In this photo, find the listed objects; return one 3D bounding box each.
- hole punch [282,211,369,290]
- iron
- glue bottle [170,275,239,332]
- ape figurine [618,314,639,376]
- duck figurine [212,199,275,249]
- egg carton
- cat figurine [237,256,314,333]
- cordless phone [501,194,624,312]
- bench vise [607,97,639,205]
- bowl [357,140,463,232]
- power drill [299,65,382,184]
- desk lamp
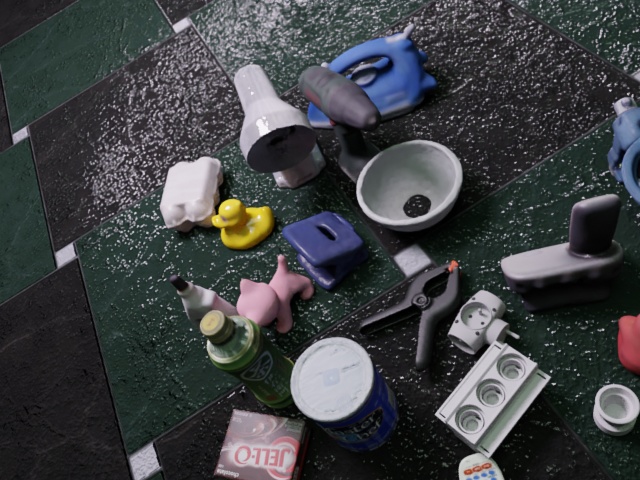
[{"bbox_3d":[0.008,0.003,0.901,0.101,0.091,0.108,-41,52,-8],"label":"hole punch"},{"bbox_3d":[0.075,-0.298,1.050,0.258,0.142,0.118,-17,52,10],"label":"iron"},{"bbox_3d":[-0.173,0.098,0.856,0.078,0.174,0.037,-4,56,20],"label":"glue bottle"},{"bbox_3d":[0.386,0.114,0.670,0.076,0.092,0.077,-36,51,-5],"label":"ape figurine"},{"bbox_3d":[-0.136,-0.038,0.991,0.104,0.086,0.077,-21,52,7],"label":"duck figurine"},{"bbox_3d":[-0.238,-0.088,1.078,0.107,0.070,0.150,-10,54,16],"label":"egg carton"},{"bbox_3d":[-0.076,0.083,0.862,0.067,0.118,0.128,17,65,31],"label":"cat figurine"},{"bbox_3d":[0.302,0.006,0.719,0.147,0.185,0.094,-16,53,12],"label":"cordless phone"},{"bbox_3d":[0.427,-0.121,0.734,0.121,0.220,0.207,-32,51,-1],"label":"bench vise"},{"bbox_3d":[0.146,-0.073,0.908,0.167,0.075,0.167,-11,54,15],"label":"bowl"},{"bbox_3d":[0.051,-0.185,0.939,0.075,0.209,0.229,-36,51,-5],"label":"power drill"},{"bbox_3d":[-0.074,-0.183,0.984,0.118,0.214,0.203,-26,51,4],"label":"desk lamp"}]
